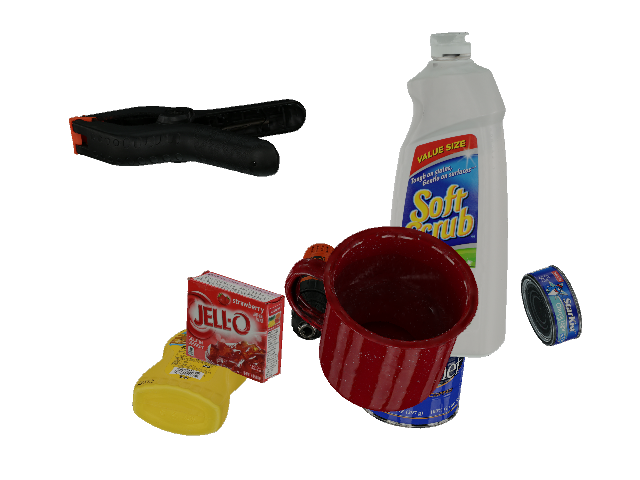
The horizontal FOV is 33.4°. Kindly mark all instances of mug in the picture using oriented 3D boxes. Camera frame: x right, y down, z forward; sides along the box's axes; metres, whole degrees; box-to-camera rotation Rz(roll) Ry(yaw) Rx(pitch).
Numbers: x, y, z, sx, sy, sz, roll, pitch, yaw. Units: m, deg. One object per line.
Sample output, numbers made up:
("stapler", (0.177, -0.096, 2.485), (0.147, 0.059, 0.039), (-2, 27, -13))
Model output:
("mug", (0.032, 0.048, 0.661), (0.117, 0.093, 0.081), (20, -41, 9))

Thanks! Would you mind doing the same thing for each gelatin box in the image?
("gelatin box", (-0.075, 0.073, 0.914), (0.089, 0.073, 0.030), (16, 22, 31))

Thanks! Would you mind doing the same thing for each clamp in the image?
("clamp", (-0.093, -0.080, 0.776), (0.172, 0.039, 0.120), (7, 19, 16))

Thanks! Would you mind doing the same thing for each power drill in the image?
("power drill", (0.061, 0.058, 1.239), (0.187, 0.057, 0.184), (1, 28, 5))

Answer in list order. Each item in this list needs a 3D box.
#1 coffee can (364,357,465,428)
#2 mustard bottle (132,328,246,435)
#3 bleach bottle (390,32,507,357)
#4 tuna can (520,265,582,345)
("coffee can", (0.092, 0.095, 1.038), (0.103, 0.140, 0.103), (3, 24, -2))
("mustard bottle", (-0.128, 0.137, 1.161), (0.096, 0.058, 0.191), (10, 24, 8))
("bleach bottle", (0.097, -0.037, 0.848), (0.103, 0.251, 0.068), (4, 14, 26))
("tuna can", (0.255, 0.073, 1.184), (0.033, 0.086, 0.086), (-17, 2, -8))
